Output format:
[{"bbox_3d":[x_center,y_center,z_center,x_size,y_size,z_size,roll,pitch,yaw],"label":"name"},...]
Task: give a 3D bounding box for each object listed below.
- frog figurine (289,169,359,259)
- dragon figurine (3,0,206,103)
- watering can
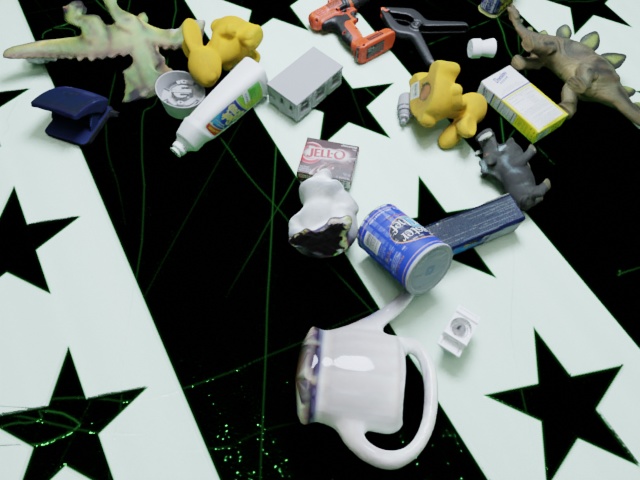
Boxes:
[{"bbox_3d":[0.003,-0.048,0.961,0.136,0.121,0.163,-34,37,20],"label":"frog figurine"},{"bbox_3d":[-0.445,-0.408,1.134,0.413,0.120,0.245,-33,76,-16],"label":"dragon figurine"},{"bbox_3d":[0.077,0.187,0.846,0.224,0.101,0.356,6,50,2],"label":"watering can"}]
